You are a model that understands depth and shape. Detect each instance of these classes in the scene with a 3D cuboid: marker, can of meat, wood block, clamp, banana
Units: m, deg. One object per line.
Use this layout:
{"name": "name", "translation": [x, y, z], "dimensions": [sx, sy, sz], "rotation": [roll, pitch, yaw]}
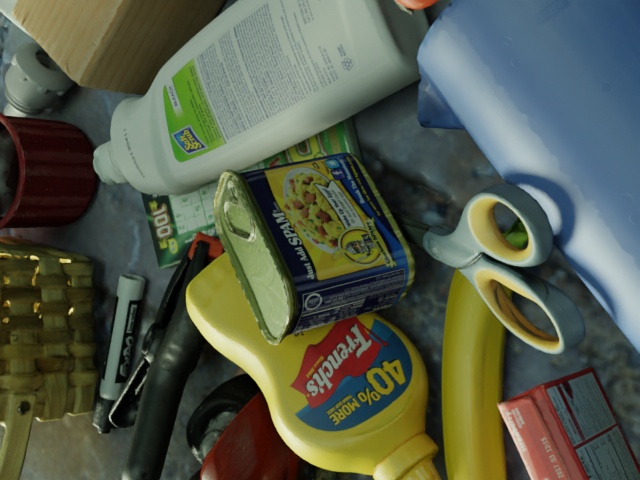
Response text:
{"name": "marker", "translation": [-0.149, 0.085, 0.784], "dimensions": [0.020, 0.020, 0.121], "rotation": [19, 101, 31]}
{"name": "can of meat", "translation": [-0.004, 0.001, 0.621], "dimensions": [0.102, 0.083, 0.057], "rotation": [63, 153, 26]}
{"name": "wood block", "translation": [-0.106, -0.206, 0.707], "dimensions": [0.091, 0.090, 0.206], "rotation": [46, 115, 25]}
{"name": "clamp", "translation": [-0.100, 0.082, 0.714], "dimensions": [0.171, 0.039, 0.120], "rotation": [-67, 25, 16]}
{"name": "banana", "translation": [0.090, 0.082, 0.604], "dimensions": [0.037, 0.069, 0.198], "rotation": [2, 94, -6]}

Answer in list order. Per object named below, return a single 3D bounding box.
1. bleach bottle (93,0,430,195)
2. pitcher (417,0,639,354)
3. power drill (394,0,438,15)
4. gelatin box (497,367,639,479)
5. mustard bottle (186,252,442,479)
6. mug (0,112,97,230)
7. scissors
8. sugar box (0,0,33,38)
{"name": "bleach bottle", "translation": [-0.053, -0.099, 0.673], "dimensions": [0.251, 0.067, 0.102], "rotation": [-22, 84, 33]}
{"name": "pitcher", "translation": [0.171, -0.038, 0.512], "dimensions": [0.243, 0.144, 0.149], "rotation": [57, 158, 14]}
{"name": "power drill", "translation": [0.094, -0.195, 0.528], "dimensions": [0.185, 0.187, 0.057], "rotation": [-34, 105, 30]}
{"name": "gelatin box", "translation": [0.133, 0.109, 0.559], "dimensions": [0.030, 0.089, 0.073], "rotation": [-30, 75, 28]}
{"name": "mustard bottle", "translation": [0.008, 0.080, 0.642], "dimensions": [0.192, 0.096, 0.058], "rotation": [50, 158, 21]}
{"name": "mug", "translation": [-0.230, -0.054, 0.797], "dimensions": [0.117, 0.081, 0.093], "rotation": [20, 102, 31]}
{"name": "scissors", "translation": [0.069, -0.011, 0.572], "dimensions": [0.202, 0.016, 0.096], "rotation": [42, 150, 47]}
{"name": "sugar box", "translation": [-0.183, -0.237, 0.783], "dimensions": [0.093, 0.048, 0.176], "rotation": [38, 109, 27]}
